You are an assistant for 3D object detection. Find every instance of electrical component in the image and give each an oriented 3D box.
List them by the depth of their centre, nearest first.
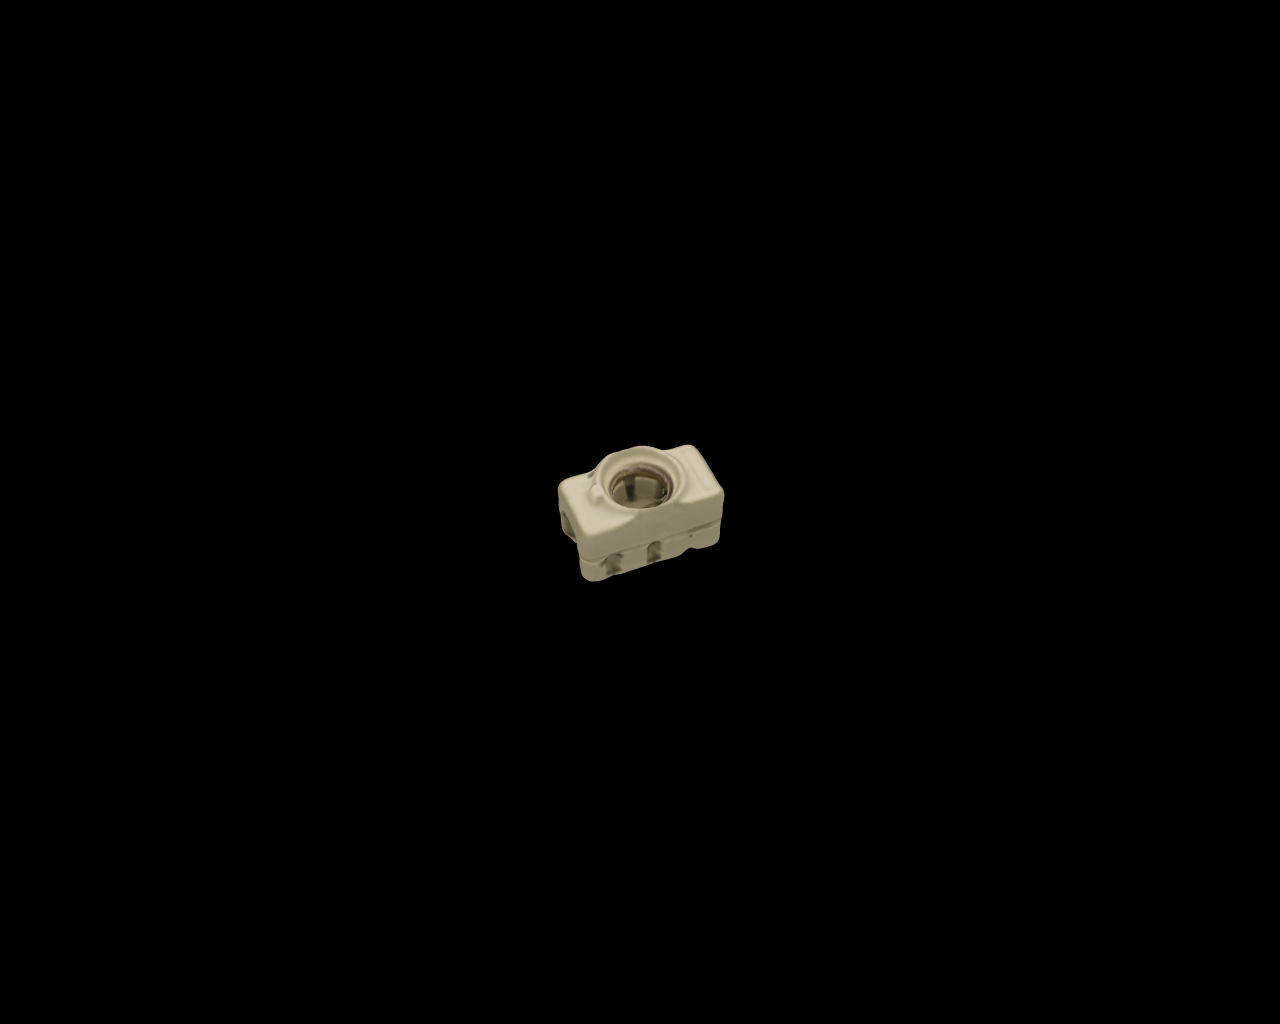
[{"bbox_3d":[0.001,-0.003,0.650,0.090,0.050,0.055,-17,-39,-14],"label":"electrical component"}]
